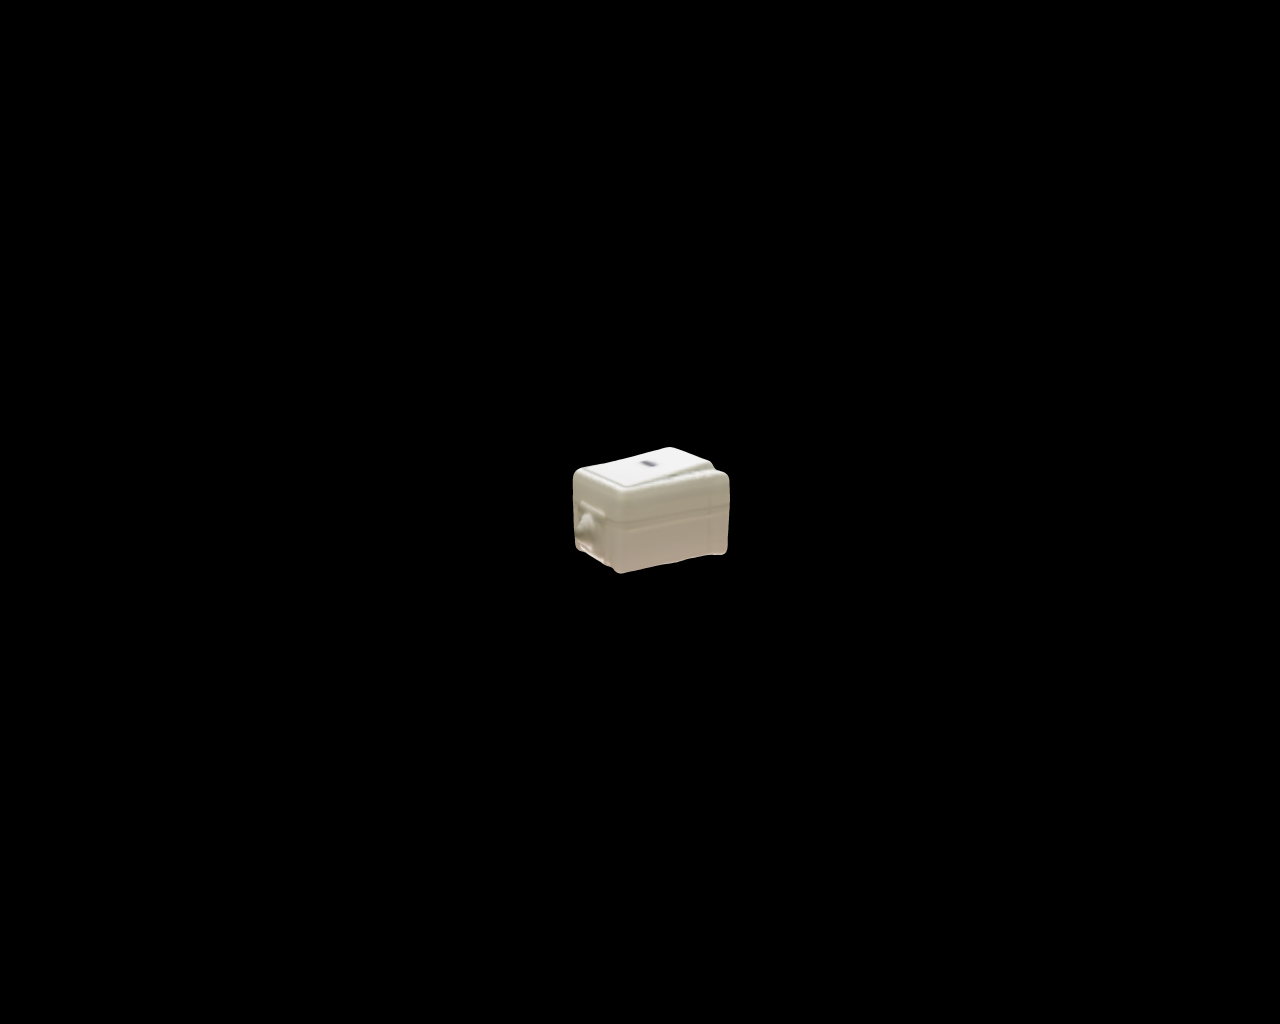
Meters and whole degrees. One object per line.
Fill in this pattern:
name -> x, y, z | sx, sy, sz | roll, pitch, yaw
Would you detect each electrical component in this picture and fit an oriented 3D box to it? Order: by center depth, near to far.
electrical component -> 0.001, -0.003, 0.650 | 0.096, 0.061, 0.062 | -9, 19, -29
